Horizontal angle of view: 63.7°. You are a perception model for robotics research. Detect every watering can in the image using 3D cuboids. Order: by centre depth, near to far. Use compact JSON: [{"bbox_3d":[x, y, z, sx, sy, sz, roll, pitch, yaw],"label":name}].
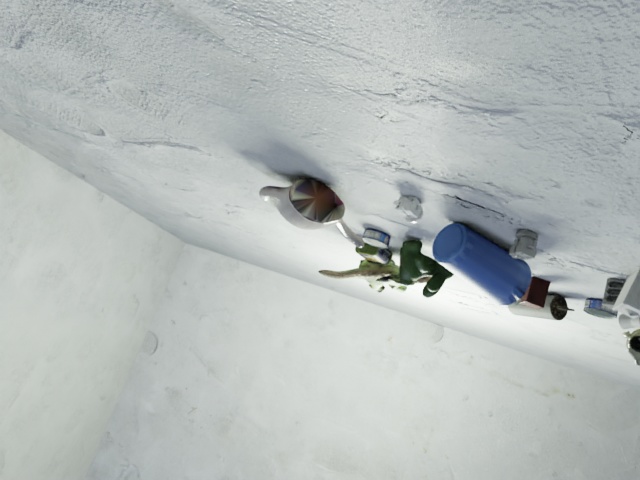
[{"bbox_3d":[0.004,-0.070,1.384,0.346,0.105,0.223,24,-14,-14],"label":"watering can"}]

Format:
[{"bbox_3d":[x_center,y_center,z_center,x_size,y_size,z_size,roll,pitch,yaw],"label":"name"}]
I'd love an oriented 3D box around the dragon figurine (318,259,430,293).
[{"bbox_3d":[0.209,0.119,1.732,0.410,0.123,0.241,0,-5,-8],"label":"dragon figurine"}]
